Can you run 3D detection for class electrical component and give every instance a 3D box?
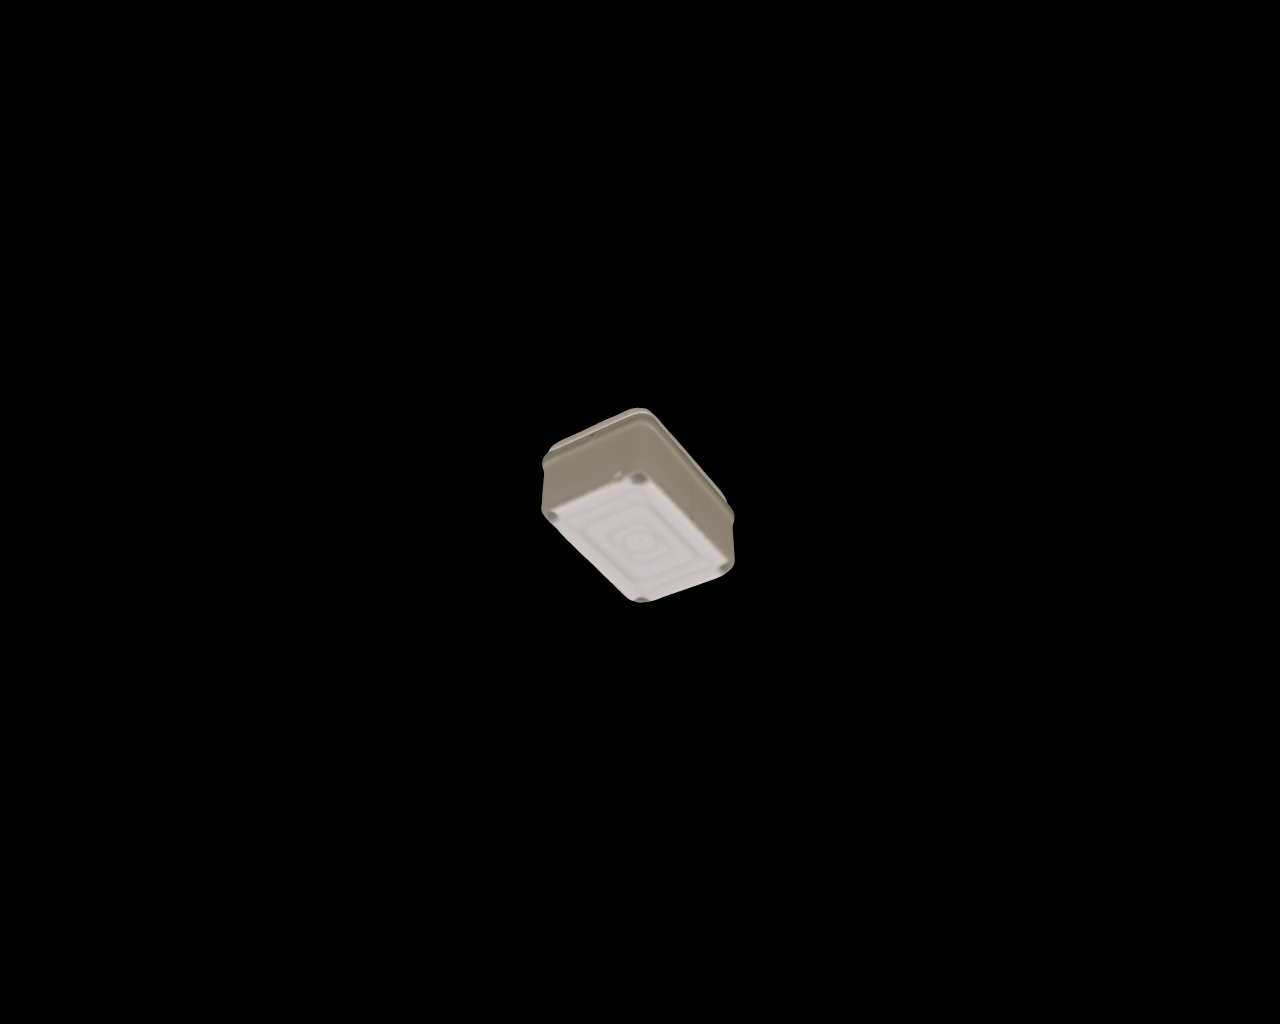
[{"bbox_3d":[0.001,-0.003,0.650,0.078,0.057,0.113,-22,-45,24],"label":"electrical component"}]
